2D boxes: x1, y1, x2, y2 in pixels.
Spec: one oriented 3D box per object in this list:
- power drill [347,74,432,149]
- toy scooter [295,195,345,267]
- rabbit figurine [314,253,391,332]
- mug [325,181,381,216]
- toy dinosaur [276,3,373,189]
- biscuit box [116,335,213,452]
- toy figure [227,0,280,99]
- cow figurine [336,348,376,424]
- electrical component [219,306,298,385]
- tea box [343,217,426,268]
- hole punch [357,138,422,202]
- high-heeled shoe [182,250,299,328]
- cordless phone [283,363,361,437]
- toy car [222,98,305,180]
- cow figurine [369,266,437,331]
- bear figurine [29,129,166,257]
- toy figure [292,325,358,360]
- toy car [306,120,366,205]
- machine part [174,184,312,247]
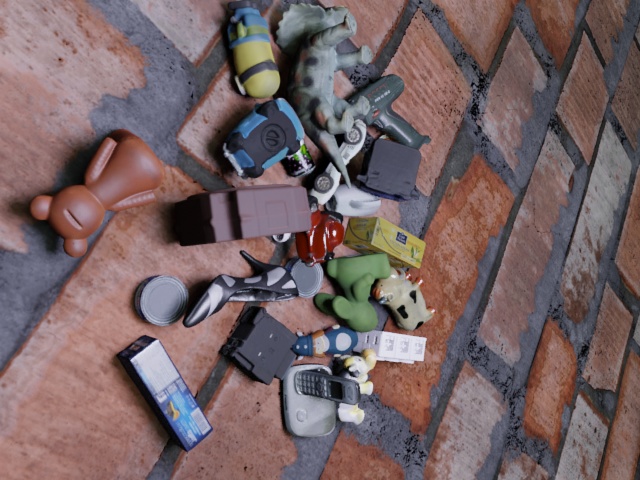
[{"bbox_3d":[0.142,-0.254,1.230,0.207,0.086,0.232,43,68,-7],"label":"power drill"},{"bbox_3d":[-0.002,-0.003,1.086,0.183,0.075,0.135,32,56,-64],"label":"toy scooter"},{"bbox_3d":[0.078,0.119,1.152,0.159,0.121,0.170,-9,92,-33],"label":"rabbit figurine"},{"bbox_3d":[0.072,-0.083,1.169,0.107,0.110,0.080,-10,116,-30],"label":"mug"},{"bbox_3d":[-0.006,-0.304,1.060,0.131,0.192,0.404,17,78,-55],"label":"toy dinosaur"},{"bbox_3d":[-0.259,0.259,0.908,0.059,0.063,0.202,-37,112,-35],"label":"biscuit box"},{"bbox_3d":[-0.128,-0.358,1.016,0.082,0.089,0.180,-11,98,-31],"label":"toy figure"},{"bbox_3d":[0.060,0.305,1.148,0.098,0.068,0.167,13,96,-16],"label":"cow figurine"},{"bbox_3d":[-0.108,0.209,1.038,0.134,0.058,0.115,46,64,-28],"label":"electrical component"},{"bbox_3d":[0.149,0.008,1.229,0.169,0.098,0.068,25,74,-38],"label":"tea box"},{"bbox_3d":[0.145,-0.143,1.154,0.142,0.092,0.115,17,80,-11],"label":"hole punch"},{"bbox_3d":[-0.136,0.115,0.978,0.145,0.086,0.249,43,42,-6],"label":"high-heeled shoe"},{"bbox_3d":[0.014,0.321,1.054,0.088,0.184,0.146,-3,91,-44],"label":"cordless phone"},{"bbox_3d":[-0.116,-0.187,1.012,0.161,0.103,0.109,-44,118,-16],"label":"toy car"},{"bbox_3d":[0.186,0.137,1.263,0.127,0.086,0.194,-41,124,-19],"label":"cow figurine"},{"bbox_3d":[-0.340,-0.075,0.837,0.196,0.132,0.120,-43,115,-12],"label":"bear figurine"},{"bbox_3d":[0.011,0.216,1.138,0.154,0.058,0.064,-1,58,-38],"label":"toy figure"},{"bbox_3d":[0.034,-0.164,1.126,0.056,0.073,0.201,33,87,-19],"label":"toy car"},{"bbox_3d":[-0.133,-0.043,0.931,0.201,0.202,0.087,-9,91,-39],"label":"machine part"}]
